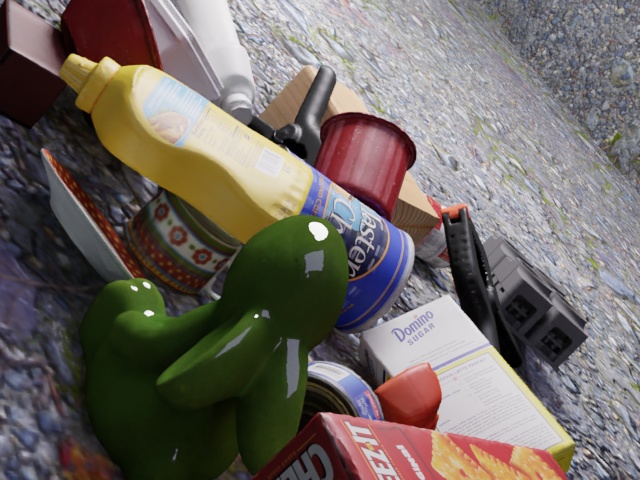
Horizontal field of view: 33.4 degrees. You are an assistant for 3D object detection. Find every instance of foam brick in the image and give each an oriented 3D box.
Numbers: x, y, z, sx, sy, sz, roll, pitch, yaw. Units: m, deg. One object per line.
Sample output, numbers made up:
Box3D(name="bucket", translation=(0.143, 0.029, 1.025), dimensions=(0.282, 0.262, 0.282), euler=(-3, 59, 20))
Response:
Box3D(name="foam brick", translation=(-0.227, -0.133, 0.804), dimensions=(0.051, 0.053, 0.078), euler=(29, 27, -35))

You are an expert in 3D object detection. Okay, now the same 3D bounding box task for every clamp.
Box3D(name="clamp", translation=(-0.021, -0.103, 1.057), dimensions=(0.039, 0.120, 0.171), euler=(49, 14, -52))
Box3D(name="clamp", translation=(0.165, 0.065, 1.082), dimensions=(0.164, 0.036, 0.210), euler=(-22, 97, -72))

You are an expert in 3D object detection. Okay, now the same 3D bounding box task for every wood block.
Box3D(name="wood block", translation=(0.025, -0.075, 1.113), dimensions=(0.090, 0.090, 0.206), euler=(23, 29, -47))

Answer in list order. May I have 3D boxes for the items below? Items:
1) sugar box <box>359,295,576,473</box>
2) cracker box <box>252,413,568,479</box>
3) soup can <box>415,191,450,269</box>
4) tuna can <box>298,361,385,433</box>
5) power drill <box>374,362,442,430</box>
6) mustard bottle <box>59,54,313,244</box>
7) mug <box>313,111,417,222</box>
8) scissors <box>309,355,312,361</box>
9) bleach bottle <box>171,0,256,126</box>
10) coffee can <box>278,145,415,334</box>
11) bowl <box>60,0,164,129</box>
Box3D(name="sugar box", translation=(0.114, 0.130, 0.863), dimensions=(0.176, 0.093, 0.048), euler=(52, -24, 40))
Box3D(name="cracker box", translation=(0.027, 0.171, 0.543), dimensions=(0.213, 0.164, 0.072), euler=(21, 29, -48))
Box3D(name="soup can", translation=(0.111, -0.016, 1.193), dimensions=(0.102, 0.069, 0.068), euler=(29, 26, -37))
Box3D(name="tuna can", translation=(-0.003, 0.123, 0.689), dimensions=(0.086, 0.086, 0.033), euler=(49, 23, 13))
Box3D(name="power drill", translation=(0.102, 0.174, 0.698), dimensions=(0.057, 0.185, 0.188), euler=(-22, 59, -29))
Box3D(name="mustard bottle", translation=(-0.099, -0.071, 0.758), dimensions=(0.191, 0.058, 0.096), euler=(34, 33, -10))
Box3D(name="mug", translation=(0.029, -0.051, 0.974), dimensions=(0.093, 0.117, 0.081), euler=(26, 59, -12))
Box3D(name="scissors", translation=(0.001, 0.138, 0.768), dimensions=(0.202, 0.016, 0.096), euler=(52, 22, 19))
Box3D(name="bleach bottle", translation=(-0.114, -0.204, 1.108), dimensions=(0.102, 0.068, 0.251), euler=(90, -17, -51))
Box3D(name="coffee can", translation=(-0.006, 0.001, 0.891), dimensions=(0.140, 0.103, 0.103), euler=(34, 23, -24))
Box3D(name="bowl", translation=(-0.168, -0.141, 0.853), dimensions=(0.055, 0.162, 0.162), euler=(-16, 51, -17))
